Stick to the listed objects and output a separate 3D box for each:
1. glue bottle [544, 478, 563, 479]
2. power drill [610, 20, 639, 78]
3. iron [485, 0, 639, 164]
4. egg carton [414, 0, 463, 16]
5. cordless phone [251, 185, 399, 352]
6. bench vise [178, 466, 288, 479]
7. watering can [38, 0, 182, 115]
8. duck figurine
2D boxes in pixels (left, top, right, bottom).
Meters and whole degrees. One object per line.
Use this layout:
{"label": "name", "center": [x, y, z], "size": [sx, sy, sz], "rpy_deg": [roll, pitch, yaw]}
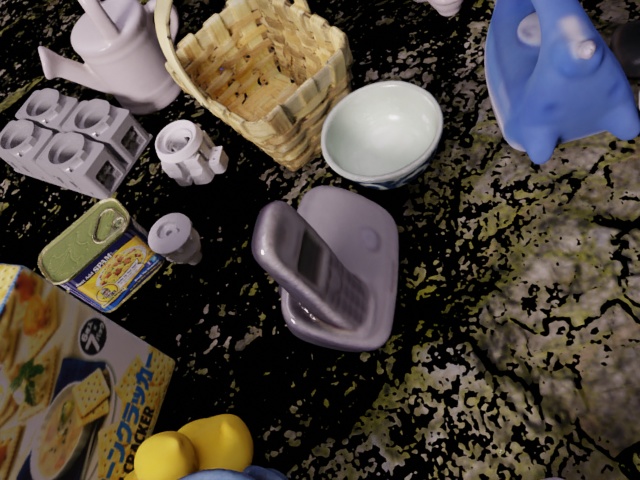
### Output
{"label": "glue bottle", "center": [0.127, 0.169, 0.339], "size": [0.078, 0.173, 0.037], "rpy_deg": [-33, 55, -2]}
{"label": "power drill", "center": [0.317, -0.245, 0.498], "size": [0.229, 0.209, 0.075], "rpy_deg": [-4, 59, 17]}
{"label": "iron", "center": [0.213, -0.206, 0.552], "size": [0.118, 0.142, 0.258], "rpy_deg": [-15, 57, 10]}
{"label": "egg carton", "center": [0.171, -0.343, 0.692], "size": [0.150, 0.070, 0.107], "rpy_deg": [-42, 56, -8]}
{"label": "cordless phone", "center": [0.004, 0.002, 0.475], "size": [0.094, 0.185, 0.147], "rpy_deg": [-4, 59, 17]}
{"label": "bench vise", "center": [-0.086, 0.235, 0.346], "size": [0.121, 0.220, 0.207], "rpy_deg": [-5, 59, 17]}
{"label": "watering can", "center": [-0.263, -0.251, 0.713], "size": [0.100, 0.194, 0.173], "rpy_deg": [31, 74, 31]}
{"label": "duck figurine", "center": [-0.111, 0.181, 0.469], "size": [0.104, 0.086, 0.077], "rpy_deg": [-36, 55, -4]}
